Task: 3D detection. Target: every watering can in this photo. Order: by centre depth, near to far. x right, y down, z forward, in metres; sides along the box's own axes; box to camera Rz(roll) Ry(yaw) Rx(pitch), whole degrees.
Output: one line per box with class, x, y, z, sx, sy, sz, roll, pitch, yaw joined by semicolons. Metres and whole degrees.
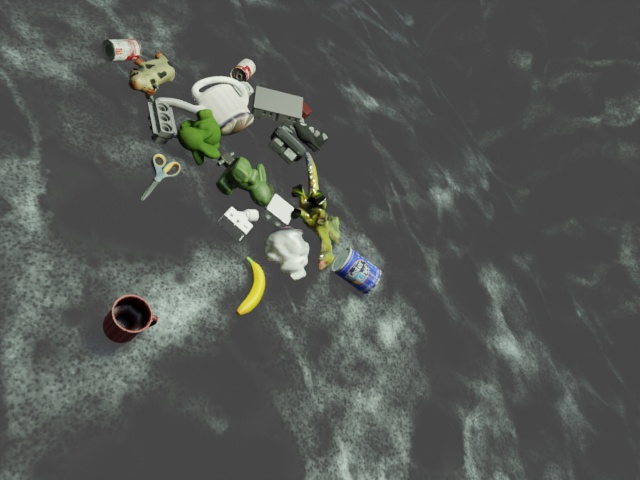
watering can;-0.371;-0.451;1.767;0.353;0.102;0.225;-34;84;-38

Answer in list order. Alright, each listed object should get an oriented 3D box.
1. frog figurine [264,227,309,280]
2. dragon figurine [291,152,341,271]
frog figurine;-0.100;0.045;1.594;0.137;0.120;0.162;-7;69;-10
dragon figurine;0.005;-0.091;1.805;0.238;0.121;0.420;51;34;-51
